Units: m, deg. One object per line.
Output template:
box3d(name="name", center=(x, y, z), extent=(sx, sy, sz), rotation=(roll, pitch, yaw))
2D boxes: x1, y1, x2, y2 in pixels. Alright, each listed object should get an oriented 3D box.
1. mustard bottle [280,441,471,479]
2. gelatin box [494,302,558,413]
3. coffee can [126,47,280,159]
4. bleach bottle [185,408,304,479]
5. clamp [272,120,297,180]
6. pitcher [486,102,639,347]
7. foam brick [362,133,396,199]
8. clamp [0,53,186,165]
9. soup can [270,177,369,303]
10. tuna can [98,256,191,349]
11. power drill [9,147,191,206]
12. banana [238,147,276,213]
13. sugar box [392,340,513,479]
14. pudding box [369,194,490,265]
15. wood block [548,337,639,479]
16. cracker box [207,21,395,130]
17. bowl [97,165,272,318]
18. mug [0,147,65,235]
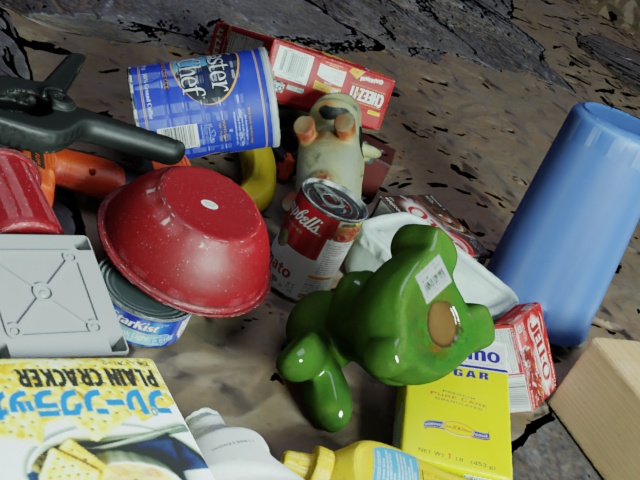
box3d(name="mustard bottle", center=(0.059, 0.196, 0.776), extent=(0.191, 0.058, 0.096), rotation=(24, 32, -8))
box3d(name="gelatin box", center=(0.196, 0.111, 1.021), extent=(0.030, 0.089, 0.073), rotation=(-8, 8, 33))
box3d(name="coffee can", center=(-0.118, -0.135, 1.082), extent=(0.140, 0.103, 0.103), rotation=(-9, 36, -6))
box3d(name="bleach bottle", center=(-0.014, 0.204, 0.694), extent=(0.102, 0.068, 0.251), rotation=(1, 35, -41))
box3d(name="clamp", center=(-0.054, -0.126, 1.258), extent=(0.120, 0.039, 0.171), rotation=(15, 26, -4))
box3d(name="pitcher", center=(0.272, -0.021, 1.145), extent=(0.144, 0.243, 0.149), rotation=(5, 28, -33))
box3d(name="foam brick", center=(0.045, -0.094, 1.274), extent=(0.078, 0.051, 0.053), rotation=(27, 27, -2))
box3d(name="clamp", center=(-0.225, -0.108, 0.940), extent=(0.165, 0.036, 0.209), rotation=(37, 27, 16))
box3d(name="soup can", center=(-0.007, 0.001, 1.006), extent=(0.068, 0.102, 0.068), rotation=(22, 28, -12))
box3d(name="tuna can", center=(-0.146, 0.049, 0.871), extent=(0.086, 0.034, 0.086), rotation=(21, 28, -12))
box3d(name="power drill", center=(-0.184, -0.032, 0.957), extent=(0.187, 0.057, 0.184), rotation=(13, 31, -30))
box3d(name="banana", center=(-0.076, -0.076, 1.141), extent=(0.069, 0.037, 0.198), rotation=(29, 28, -29))
box3d(name="sugar box", center=(0.111, 0.143, 0.901), extent=(0.093, 0.048, 0.176), rotation=(14, 35, -2))
box3d(name="pudding box", center=(0.123, -0.004, 1.202), extent=(0.089, 0.039, 0.114), rotation=(-4, 40, -44))
box3d(name="wood block", center=(0.314, 0.193, 0.978), extent=(0.090, 0.091, 0.206), rotation=(9, 32, -32))
box3d(name="cracker box", center=(-0.031, -0.204, 1.312), extent=(0.164, 0.072, 0.214), rotation=(14, 10, -27))
box3d(name="bowl", center=(-0.102, -0.012, 0.895), extent=(0.162, 0.055, 0.162), rotation=(22, 35, -17))
box3d(name="mug", center=(-0.257, -0.006, 0.822), extent=(0.117, 0.093, 0.081), rotation=(-23, 54, -18))
